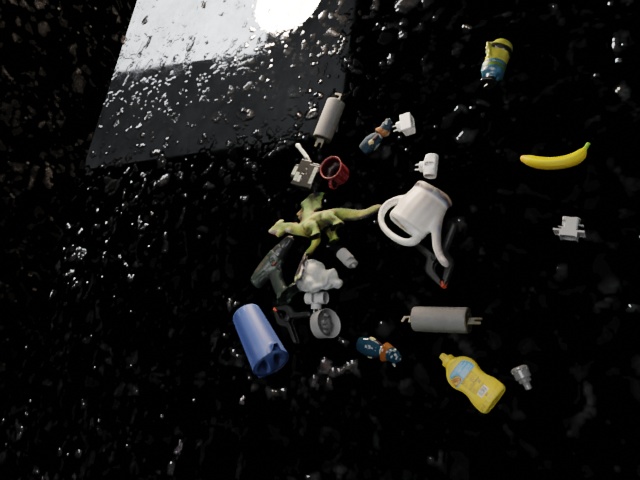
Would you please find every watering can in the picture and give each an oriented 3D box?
[{"bbox_3d":[0.335,-0.062,1.639,0.352,0.225,0.102,38,-6,45],"label":"watering can"}]

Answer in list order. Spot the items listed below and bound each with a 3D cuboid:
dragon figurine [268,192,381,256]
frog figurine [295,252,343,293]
[{"bbox_3d":[0.006,-0.095,1.894,0.410,0.248,0.119,-27,-39,1],"label":"dragon figurine"},{"bbox_3d":[-0.003,0.133,1.797,0.159,0.120,0.140,23,25,-9],"label":"frog figurine"}]
